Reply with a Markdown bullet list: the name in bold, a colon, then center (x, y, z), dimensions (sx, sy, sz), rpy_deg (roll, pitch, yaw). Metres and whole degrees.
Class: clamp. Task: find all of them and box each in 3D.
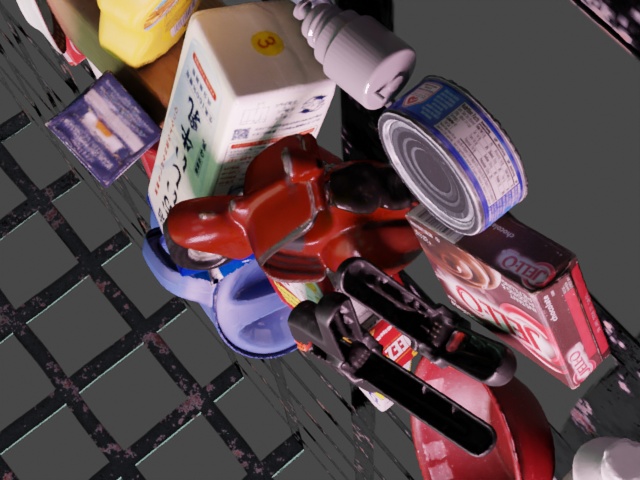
- **clamp**: center (0.035, 0.091, 0.788), dimensions (0.164, 0.036, 0.210), rpy_deg (42, 169, -12)
- **clamp**: center (0.069, 0.055, 0.686), dimensions (0.120, 0.039, 0.171), rpy_deg (38, 176, 11)

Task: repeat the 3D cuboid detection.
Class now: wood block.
- **wood block**: center (-0.126, -0.157, 0.835), dimensions (0.206, 0.090, 0.090), rpy_deg (45, 166, 28)

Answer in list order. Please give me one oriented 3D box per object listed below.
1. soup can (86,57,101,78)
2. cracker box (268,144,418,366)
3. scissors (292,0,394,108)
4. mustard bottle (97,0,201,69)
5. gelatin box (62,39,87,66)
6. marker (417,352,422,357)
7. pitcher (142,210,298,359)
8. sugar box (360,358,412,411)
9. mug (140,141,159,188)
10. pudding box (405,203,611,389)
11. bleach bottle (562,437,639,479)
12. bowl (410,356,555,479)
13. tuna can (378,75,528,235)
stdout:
- **soup can**: center (-0.196, -0.179, 1.076), dimensions (0.069, 0.068, 0.102), rpy_deg (46, 166, 26)
- **cracker box**: center (-0.006, 0.001, 0.899), dimensions (0.164, 0.072, 0.213), rpy_deg (38, 162, 47)
- **scissors**: center (-0.004, -0.133, 0.636), dimensions (0.201, 0.016, 0.096), rpy_deg (56, 169, -19)
- **mustard bottle**: center (-0.104, -0.175, 0.676), dimensions (0.058, 0.096, 0.192), rpy_deg (35, 170, -6)
- **gelatin box**: center (-0.251, -0.236, 1.100), dimensions (0.089, 0.073, 0.030), rpy_deg (56, 167, -20)
- **marker**: center (0.070, 0.077, 0.958), dimensions (0.121, 0.020, 0.020), rpy_deg (38, 162, 47)
- **pitcher**: center (-0.102, 0.012, 1.123), dimensions (0.243, 0.145, 0.149), rpy_deg (40, 166, 54)
- **sugar box**: center (0.047, 0.112, 1.082), dimensions (0.093, 0.048, 0.176), rpy_deg (48, 166, 19)
- **mug**: center (-0.131, -0.084, 1.083), dimensions (0.117, 0.093, 0.081), rpy_deg (27, 152, 27)
- **pudding box**: center (0.109, 0.025, 0.621), dimensions (0.114, 0.039, 0.090), rpy_deg (39, 165, 48)
- **bleach bottle**: center (0.198, 0.195, 0.742), dimensions (0.103, 0.068, 0.251), rpy_deg (44, 163, 31)
- **bowl**: center (0.128, 0.154, 0.802), dimensions (0.162, 0.055, 0.162), rpy_deg (169, 90, -69)
- **tuna can**: center (0.070, -0.045, 0.578), dimensions (0.086, 0.033, 0.086), rpy_deg (48, 167, 14)
